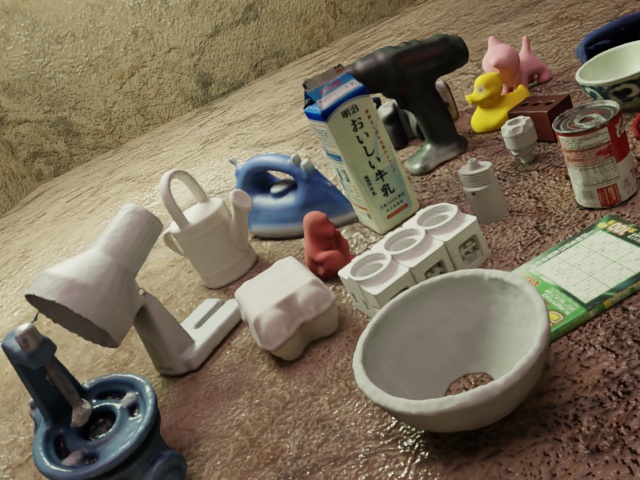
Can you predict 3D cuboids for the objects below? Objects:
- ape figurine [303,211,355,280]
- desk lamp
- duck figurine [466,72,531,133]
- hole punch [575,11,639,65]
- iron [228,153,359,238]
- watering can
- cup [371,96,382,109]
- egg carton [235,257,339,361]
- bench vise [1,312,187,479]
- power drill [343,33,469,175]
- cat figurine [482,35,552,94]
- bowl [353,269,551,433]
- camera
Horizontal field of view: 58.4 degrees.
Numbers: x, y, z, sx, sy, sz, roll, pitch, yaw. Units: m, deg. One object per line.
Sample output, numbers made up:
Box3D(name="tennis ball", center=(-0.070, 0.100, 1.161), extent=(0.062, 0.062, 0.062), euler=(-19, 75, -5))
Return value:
Box3D(name="ape figurine", center=(0.007, 0.003, 0.774), extent=(0.076, 0.092, 0.078), euler=(-12, 29, 32))
Box3D(name="desk lamp", center=(-0.230, 0.075, 0.734), extent=(0.117, 0.214, 0.203), euler=(-4, 34, 42))
Box3D(name="duck figurine", center=(0.292, -0.238, 0.952), extent=(0.104, 0.086, 0.077), euler=(-23, 25, 12))
Box3D(name="hole punch", center=(0.464, -0.312, 0.910), extent=(0.108, 0.091, 0.101), euler=(-21, 25, 16))
Box3D(name="iron", center=(-0.054, -0.090, 0.961), extent=(0.257, 0.142, 0.119), euler=(-1, 36, 46))
Box3D(name="watering can", center=(-0.182, -0.030, 0.915), extent=(0.173, 0.194, 0.101), euler=(-26, 24, 5))
Box3D(name="cup", center=(0.082, -0.221, 1.132), extent=(0.118, 0.095, 0.091), euler=(-32, 24, -7))
Box3D(name="egg carton", center=(-0.043, 0.081, 0.702), extent=(0.107, 0.069, 0.150), euler=(-33, 25, -11))
Box3D(name="bench vise", center=(-0.255, 0.173, 0.562), extent=(0.207, 0.220, 0.121), euler=(-16, 27, 26))
Box3D(name="power drill", center=(0.145, -0.216, 0.917), extent=(0.229, 0.209, 0.075), euler=(-30, 24, -3))
Box3D(name="cat figurine", center=(0.337, -0.312, 1.012), extent=(0.128, 0.118, 0.067), euler=(-38, 26, -21))
Box3D(name="bowl", center=(0.116, 0.103, 0.483), extent=(0.167, 0.075, 0.167), euler=(-23, 25, 12))
Box3D(name="camera", center=(0.177, -0.231, 1.043), extent=(0.143, 0.101, 0.137), euler=(-22, 25, 14))
